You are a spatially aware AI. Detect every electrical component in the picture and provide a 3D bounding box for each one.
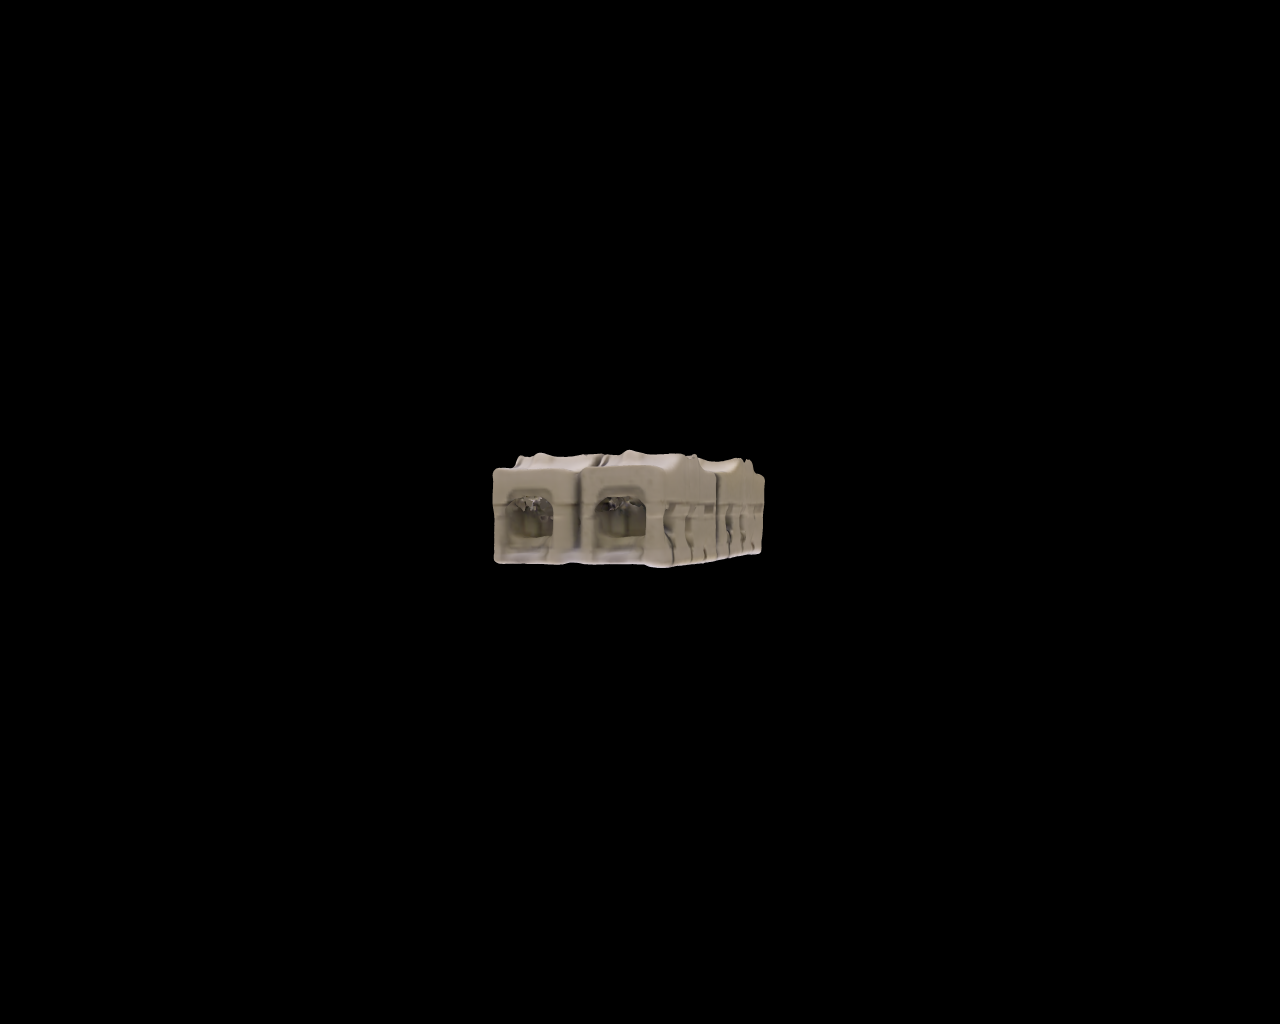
[{"bbox_3d":[0.001,-0.003,0.650,0.105,0.060,0.186,0,0,24],"label":"electrical component"}]
